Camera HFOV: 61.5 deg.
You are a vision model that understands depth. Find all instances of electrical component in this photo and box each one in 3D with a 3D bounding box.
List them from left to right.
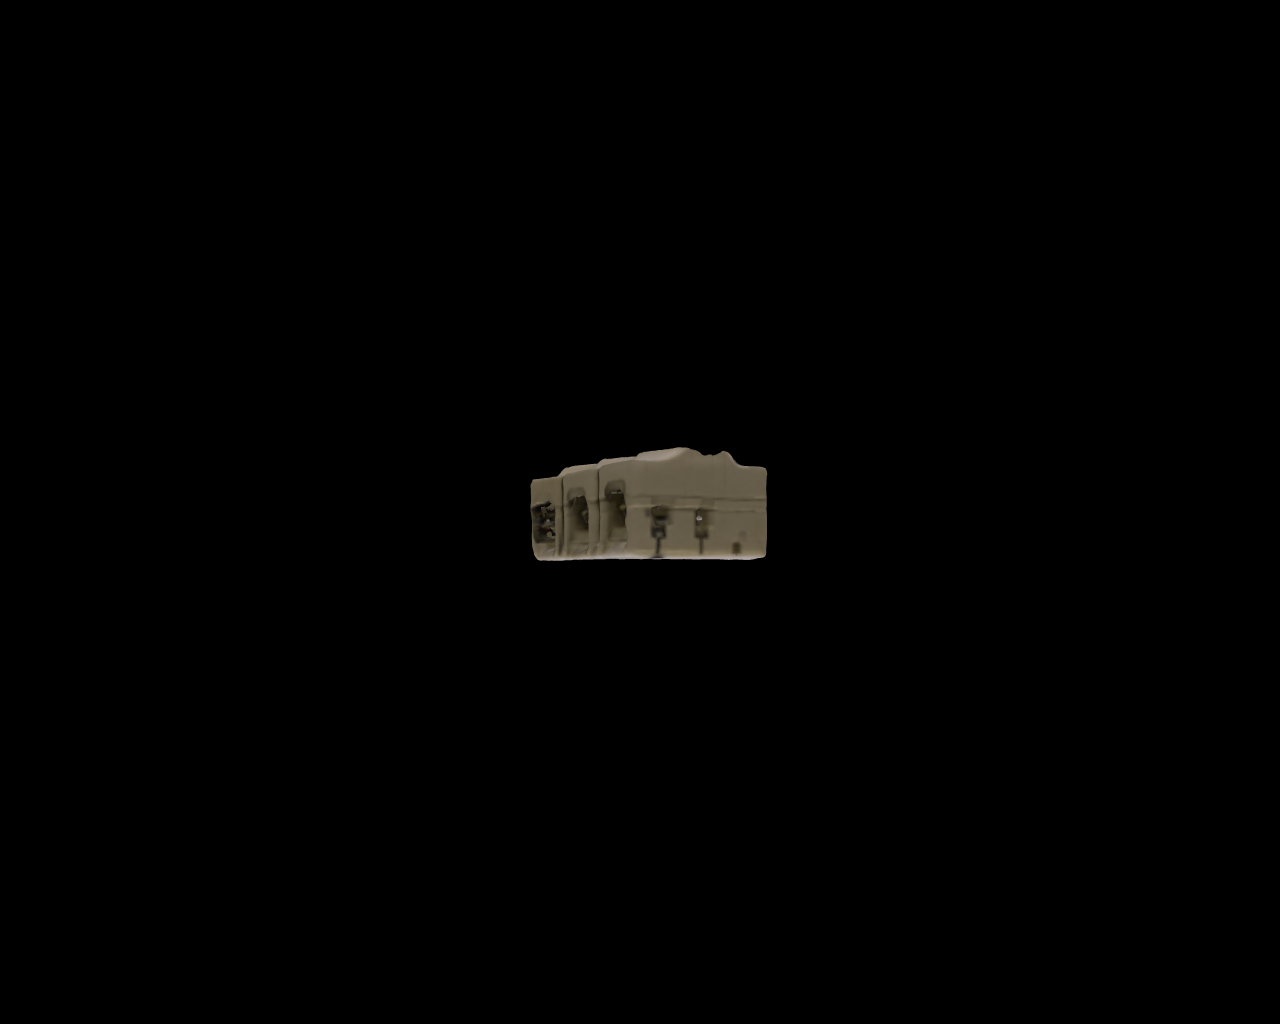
[{"bbox_3d":[0.001,-0.003,0.650,0.089,0.061,0.150,1,-2,-28],"label":"electrical component"}]
